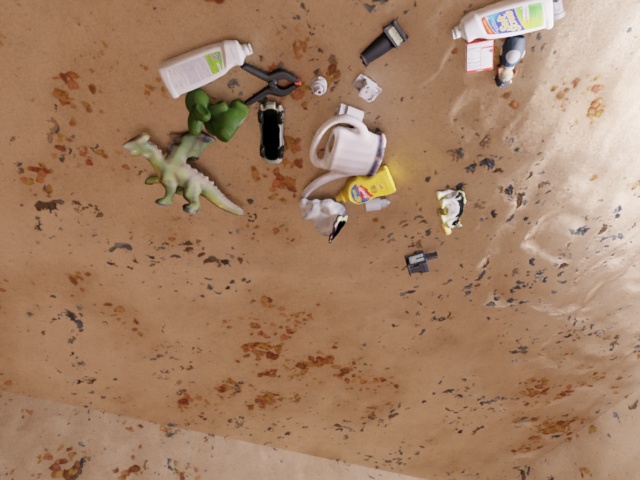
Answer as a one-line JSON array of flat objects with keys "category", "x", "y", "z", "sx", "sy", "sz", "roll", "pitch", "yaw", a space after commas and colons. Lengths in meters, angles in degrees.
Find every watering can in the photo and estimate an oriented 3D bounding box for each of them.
[{"category": "watering can", "x": 0.071, "y": -0.241, "z": 1.580, "sx": 0.224, "sy": 0.106, "sz": 0.339, "roll": 9, "pitch": -41, "yaw": -11}]

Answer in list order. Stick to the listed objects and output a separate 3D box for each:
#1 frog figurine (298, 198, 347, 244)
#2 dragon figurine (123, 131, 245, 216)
[{"category": "frog figurine", "x": 0.005, "y": -0.086, "z": 1.712, "sx": 0.161, "sy": 0.125, "sz": 0.134, "roll": 35, "pitch": -32, "yaw": 17}, {"category": "dragon figurine", "x": -0.394, "y": -0.218, "z": 1.576, "sx": 0.409, "sy": 0.238, "sz": 0.125, "roll": 13, "pitch": 29, "yaw": -24}]
